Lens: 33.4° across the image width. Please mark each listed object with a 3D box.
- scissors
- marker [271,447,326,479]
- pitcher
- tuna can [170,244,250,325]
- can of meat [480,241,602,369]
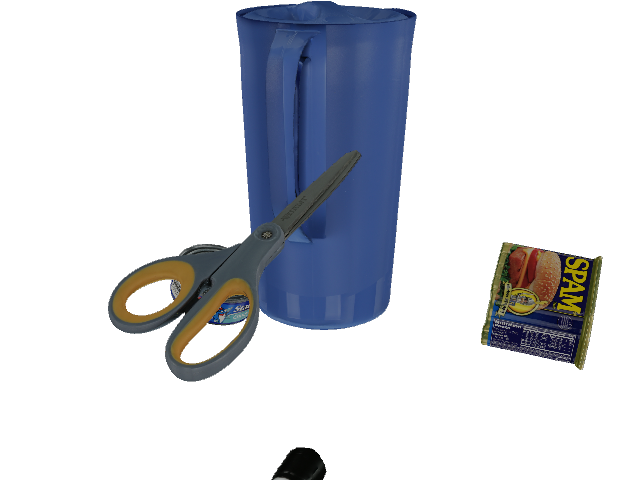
[{"bbox_3d":[-0.052,0.001,0.636,0.096,0.016,0.201,12,46,17],"label":"scissors"},{"bbox_3d":[-0.028,0.116,0.417,0.020,0.020,0.121,0,20,25],"label":"marker"},{"bbox_3d":[-0.001,-0.056,0.813,0.149,0.243,0.145,-9,20,-28],"label":"pitcher"},{"bbox_3d":[-0.101,0.043,1.033,0.086,0.034,0.086,15,34,-10],"label":"tuna can"},{"bbox_3d":[0.184,0.051,0.885,0.084,0.057,0.102,11,41,13],"label":"can of meat"}]
